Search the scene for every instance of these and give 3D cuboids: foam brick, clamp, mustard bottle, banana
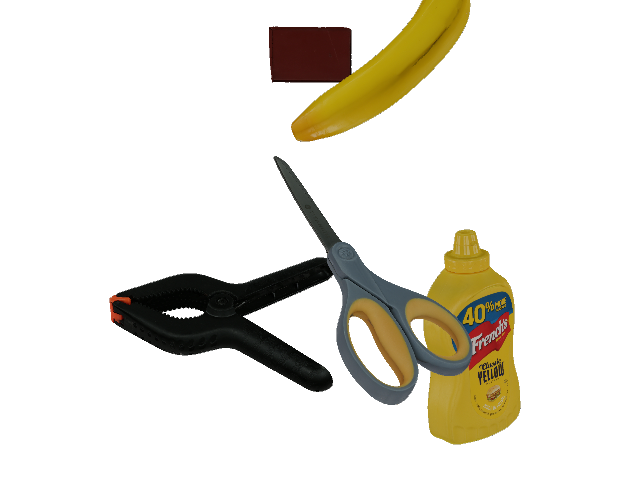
[{"bbox_3d":[-0.010,-0.179,1.026,0.078,0.051,0.053,0,13,-4],"label":"foam brick"},{"bbox_3d":[-0.083,0.073,0.954,0.210,0.036,0.164,-1,37,-6],"label":"clamp"},{"bbox_3d":[0.138,0.084,0.981,0.096,0.191,0.058,-15,18,-33],"label":"mustard bottle"},{"bbox_3d":[0.058,-0.139,0.795,0.070,0.197,0.037,12,-34,48],"label":"banana"}]

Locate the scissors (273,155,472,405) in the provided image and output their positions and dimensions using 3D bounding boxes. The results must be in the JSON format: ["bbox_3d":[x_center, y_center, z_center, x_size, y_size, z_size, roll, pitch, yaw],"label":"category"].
[{"bbox_3d":[0.034,0.019,0.684,0.096,0.202,0.016,4,-44,-23],"label":"scissors"}]
